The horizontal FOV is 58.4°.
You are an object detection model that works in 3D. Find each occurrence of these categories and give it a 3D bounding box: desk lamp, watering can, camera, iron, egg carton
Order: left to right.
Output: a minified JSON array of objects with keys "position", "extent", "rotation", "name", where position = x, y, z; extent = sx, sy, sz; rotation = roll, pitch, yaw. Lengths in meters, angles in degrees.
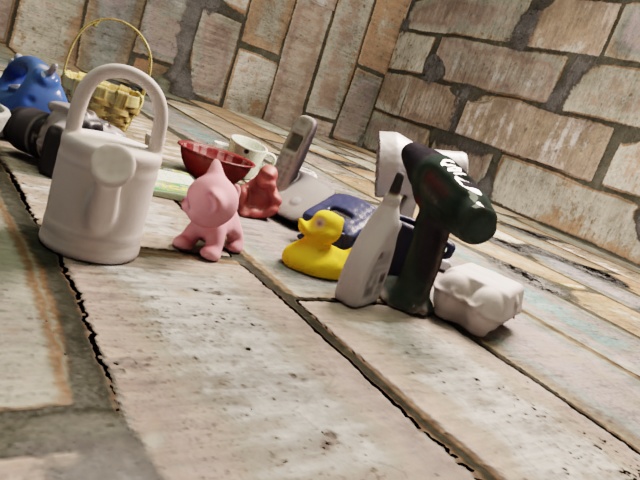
[{"position":[-0.511,-0.256,0.986],"extent":[0.257,0.141,0.119],"rotation":[30,17,38],"name":"iron"},{"position":[-0.388,-0.161,0.864],"extent":[0.136,0.101,0.143],"rotation":[22,14,12],"name":"camera"},{"position":[-0.211,-0.079,0.583],"extent":[0.101,0.194,0.172],"rotation":[5,19,-44],"name":"watering can"},{"position":[0.173,-0.079,1.061],"extent":[0.203,0.213,0.118],"rotation":[18,14,-2],"name":"desk lamp"},{"position":[0.223,0.082,0.804],"extent":[0.107,0.069,0.151],"rotation":[26,15,27],"name":"egg carton"}]

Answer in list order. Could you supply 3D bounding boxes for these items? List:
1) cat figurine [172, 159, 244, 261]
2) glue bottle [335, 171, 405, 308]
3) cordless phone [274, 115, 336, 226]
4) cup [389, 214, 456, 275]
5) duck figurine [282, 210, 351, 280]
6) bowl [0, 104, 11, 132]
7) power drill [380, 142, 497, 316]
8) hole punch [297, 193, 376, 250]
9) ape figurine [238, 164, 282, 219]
[{"position":[-0.128,-0.040,0.707],"extent":[0.067,0.118,0.128],"rotation":[21,14,10],"name":"cat figurine"},{"position":[0.072,-0.002,0.710],"extent":[0.037,0.173,0.078],"rotation":[26,15,28],"name":"glue bottle"},{"position":[-0.029,-0.123,1.021],"extent":[0.147,0.185,0.094],"rotation":[29,17,37],"name":"cordless phone"},{"position":[0.142,0.022,0.874],"extent":[0.117,0.095,0.092],"rotation":[26,15,26],"name":"cup"},{"position":[0.007,0.003,0.788],"extent":[0.105,0.086,0.077],"rotation":[14,14,-19],"name":"duck figurine"},{"position":[-0.501,-0.155,0.746],"extent":[0.167,0.075,0.167],"rotation":[18,14,-4],"name":"bowl"},{"position":[0.140,-0.016,0.778],"extent":[0.076,0.208,0.229],"rotation":[12,15,-25],"name":"power drill"},{"position":[0.034,-0.024,0.917],"extent":[0.108,0.091,0.101],"rotation":[27,16,30],"name":"hole punch"},{"position":[-0.099,-0.084,0.973],"extent":[0.078,0.092,0.076],"rotation":[19,14,-1],"name":"ape figurine"}]
